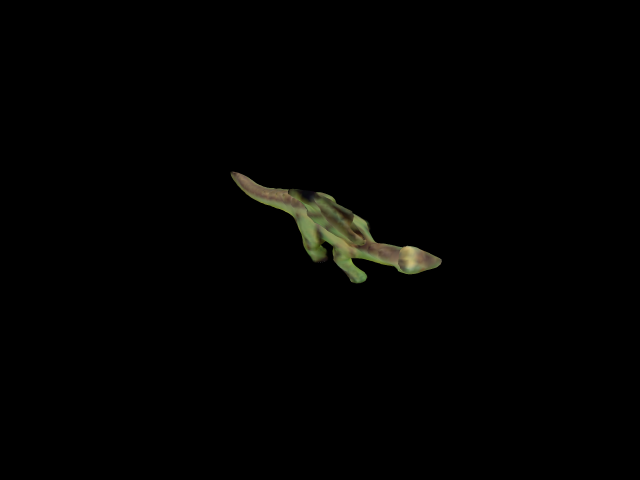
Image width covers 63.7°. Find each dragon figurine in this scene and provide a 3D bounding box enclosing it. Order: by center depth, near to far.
[{"bbox_3d":[0.003,-0.043,0.850,0.411,0.123,0.240,28,-12,7],"label":"dragon figurine"}]
